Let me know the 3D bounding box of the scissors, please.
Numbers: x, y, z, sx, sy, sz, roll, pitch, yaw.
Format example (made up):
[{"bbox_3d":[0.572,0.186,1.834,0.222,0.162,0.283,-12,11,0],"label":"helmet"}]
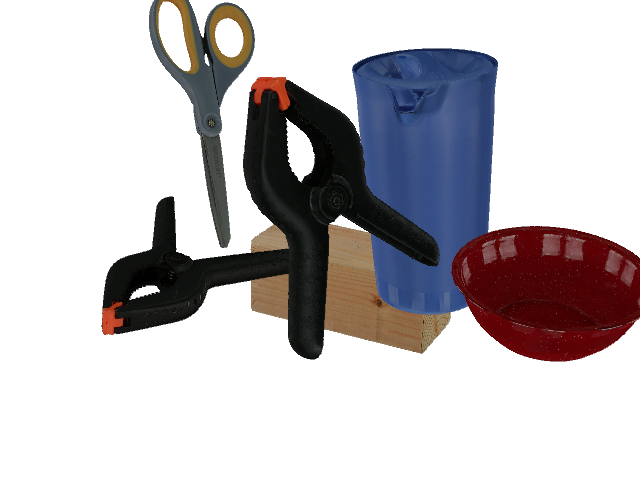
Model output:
[{"bbox_3d":[-0.074,-0.103,0.836,0.096,0.202,0.016,-22,2,-32],"label":"scissors"}]

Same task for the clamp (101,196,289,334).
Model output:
[{"bbox_3d":[-0.144,0.025,1.018,0.165,0.036,0.209,27,37,27],"label":"clamp"}]

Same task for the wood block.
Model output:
[{"bbox_3d":[0.034,0.045,1.175,0.206,0.091,0.090,13,26,24],"label":"wood block"}]

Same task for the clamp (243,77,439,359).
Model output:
[{"bbox_3d":[-0.004,-0.015,0.649,0.120,0.171,0.039,-47,25,-26],"label":"clamp"}]

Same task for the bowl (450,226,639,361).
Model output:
[{"bbox_3d":[0.184,0.049,0.858,0.162,0.055,0.162,0,29,0],"label":"bowl"}]

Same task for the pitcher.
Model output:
[{"bbox_3d":[0.106,-0.061,1.033,0.149,0.243,0.145,-16,26,-25],"label":"pitcher"}]
